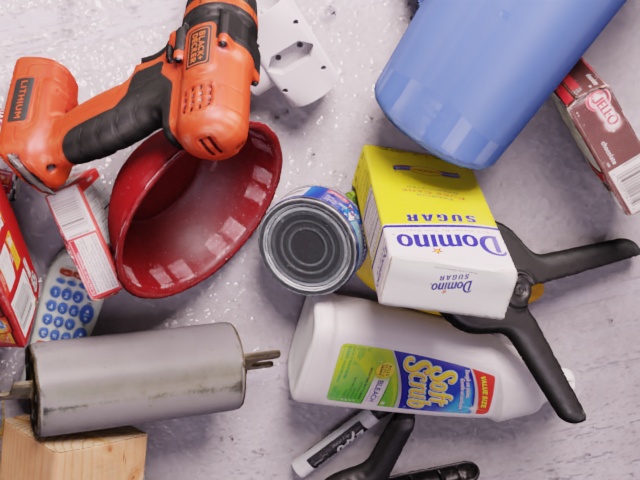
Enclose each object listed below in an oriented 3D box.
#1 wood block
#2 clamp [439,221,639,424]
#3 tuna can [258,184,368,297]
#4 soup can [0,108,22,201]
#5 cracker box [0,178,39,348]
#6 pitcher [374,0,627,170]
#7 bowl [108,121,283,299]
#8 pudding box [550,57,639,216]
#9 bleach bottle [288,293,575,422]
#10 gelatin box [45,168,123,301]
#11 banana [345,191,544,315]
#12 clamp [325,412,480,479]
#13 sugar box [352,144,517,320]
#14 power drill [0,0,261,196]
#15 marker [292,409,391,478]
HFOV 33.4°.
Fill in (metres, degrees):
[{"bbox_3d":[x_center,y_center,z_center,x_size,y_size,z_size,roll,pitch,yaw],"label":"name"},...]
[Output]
[{"bbox_3d":[-0.215,0.256,0.903,0.090,0.091,0.206,-3,103,-45],"label":"wood block"},{"bbox_3d":[0.159,0.052,0.877,0.209,0.036,0.164,17,80,-15],"label":"clamp"},{"bbox_3d":[-0.006,0.001,0.855,0.086,0.033,0.086,7,111,17],"label":"tuna can"},{"bbox_3d":[-0.269,-0.071,0.787,0.102,0.068,0.069,13,116,-13],"label":"soup can"},{"bbox_3d":[-0.329,0.005,0.775,0.214,0.072,0.164,1,142,4],"label":"cracker box"},{"bbox_3d":[0.134,-0.179,0.750,0.144,0.149,0.243,18,119,-32],"label":"pitcher"},{"bbox_3d":[-0.104,-0.034,0.805,0.162,0.055,0.162,-38,152,-25],"label":"bowl"},{"bbox_3d":[0.215,-0.085,0.820,0.039,0.090,0.113,-30,117,11],"label":"pudding box"},{"bbox_3d":[0.104,0.106,0.924,0.250,0.068,0.103,9,124,-13],"label":"bleach bottle"},{"bbox_3d":[-0.173,-0.005,0.818,0.030,0.073,0.089,-21,103,4],"label":"gelatin box"},{"bbox_3d":[0.094,0.029,0.897,0.197,0.037,0.070,24,113,-17],"label":"banana"},{"bbox_3d":[0.051,0.223,0.993,0.171,0.039,0.120,-31,118,10],"label":"clamp"},{"bbox_3d":[0.081,-0.011,0.795,0.093,0.176,0.048,7,117,-10],"label":"sugar box"},{"bbox_3d":[-0.129,-0.118,0.743,0.188,0.184,0.057,-17,141,23],"label":"power drill"},{"bbox_3d":[0.025,0.177,0.978,0.121,0.020,0.020,-39,115,14],"label":"marker"}]
